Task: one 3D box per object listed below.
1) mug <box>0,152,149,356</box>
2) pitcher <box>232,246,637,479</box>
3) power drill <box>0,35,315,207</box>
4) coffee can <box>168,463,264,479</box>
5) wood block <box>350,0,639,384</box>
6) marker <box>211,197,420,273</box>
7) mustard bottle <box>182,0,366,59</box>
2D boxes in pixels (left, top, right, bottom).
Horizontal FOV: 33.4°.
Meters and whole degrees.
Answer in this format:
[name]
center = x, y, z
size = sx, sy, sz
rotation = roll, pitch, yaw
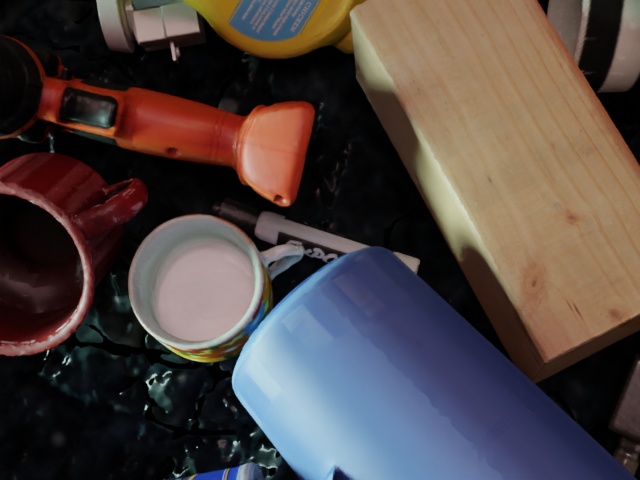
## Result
[mug]
center = -0.142, -0.003, 0.559
size = 0.117, 0.081, 0.093
rotation = -26, 105, 15
[pitcher]
center = 0.064, 0.124, 0.499
size = 0.145, 0.149, 0.243
rotation = -44, 73, 2
[power drill]
center = -0.098, -0.064, 0.548
size = 0.187, 0.184, 0.057
rotation = 14, 96, -1
[coffee can]
center = -0.092, 0.170, 0.514
size = 0.140, 0.103, 0.103
rotation = -10, 74, 1
[wood block]
center = 0.102, -0.039, 0.565
size = 0.090, 0.091, 0.206
rotation = -26, 74, -4
[marker]
center = -0.004, 0.001, 0.597
size = 0.121, 0.020, 0.020
rotation = 19, 77, 9
[mustard bottle]
center = -0.035, -0.155, 0.589
size = 0.191, 0.058, 0.096
rotation = 26, 99, -25
